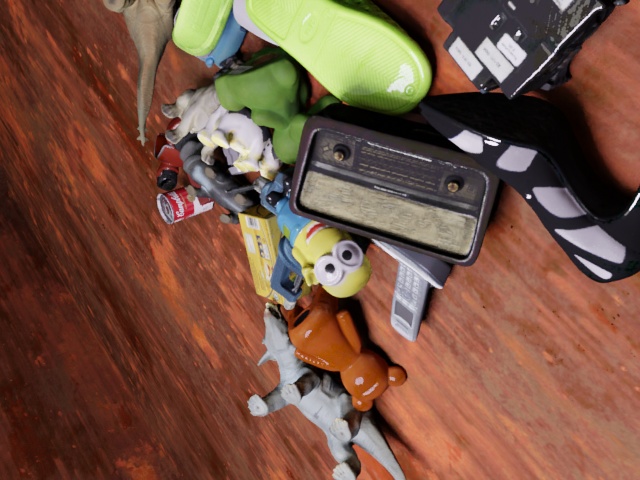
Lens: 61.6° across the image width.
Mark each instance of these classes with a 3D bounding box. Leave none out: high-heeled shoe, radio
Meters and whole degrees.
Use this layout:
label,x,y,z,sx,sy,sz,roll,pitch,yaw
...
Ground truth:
label,x,y,z,sx,sy,sz,roll,pitch,yaw
high-heeled shoe,0.205,-0.051,0.529,0.249,0.086,0.145,27,142,22
radio,0.087,-0.069,0.621,0.230,0.073,0.131,17,122,11

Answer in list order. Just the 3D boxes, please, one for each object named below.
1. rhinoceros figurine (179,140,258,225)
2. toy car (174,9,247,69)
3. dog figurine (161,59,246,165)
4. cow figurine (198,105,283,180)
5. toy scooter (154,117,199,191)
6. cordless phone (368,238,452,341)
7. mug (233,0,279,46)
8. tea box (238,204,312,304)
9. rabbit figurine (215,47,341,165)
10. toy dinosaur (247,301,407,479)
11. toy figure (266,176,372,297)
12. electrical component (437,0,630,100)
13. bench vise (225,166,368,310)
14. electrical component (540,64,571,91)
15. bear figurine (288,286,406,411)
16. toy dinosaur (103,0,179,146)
label,x,y,z,sx,sy,sz,roll,pitch,yaw
rhinoceros figurine,-0.193,-0.114,1.021,0.190,0.112,0.073,43,118,5
toy car,-0.178,-0.345,0.865,0.162,0.103,0.109,-29,87,57
dog figurine,-0.175,-0.253,0.946,0.190,0.121,0.172,-42,48,25
cow figurine,-0.108,-0.160,0.884,0.167,0.098,0.068,35,165,-39
toy scooter,-0.298,-0.203,1.118,0.184,0.075,0.135,-50,39,31
cordless phone,0.105,0.045,0.748,0.147,0.089,0.184,37,140,34
mug,-0.052,-0.322,0.743,0.107,0.081,0.109,40,135,15
tea box,-0.082,0.024,0.986,0.098,0.068,0.169,16,124,48
rabbit figurine,-0.044,-0.192,0.801,0.159,0.121,0.170,11,137,42
toy dinosaur,0.018,0.290,0.961,0.405,0.192,0.131,42,118,7
toy figure,0.001,-0.005,0.725,0.082,0.089,0.180,-50,60,20
electrical component,0.169,-0.192,0.461,0.115,0.058,0.134,59,146,11
bench vise,-0.039,0.009,0.858,0.224,0.129,0.240,30,127,13
electrical component,0.209,-0.206,0.491,0.075,0.048,0.119,40,139,31
bear figurine,0.043,0.177,0.900,0.196,0.132,0.120,40,109,-13
toy dinosaur,-0.281,-0.395,0.892,0.198,0.105,0.470,-138,57,-80
